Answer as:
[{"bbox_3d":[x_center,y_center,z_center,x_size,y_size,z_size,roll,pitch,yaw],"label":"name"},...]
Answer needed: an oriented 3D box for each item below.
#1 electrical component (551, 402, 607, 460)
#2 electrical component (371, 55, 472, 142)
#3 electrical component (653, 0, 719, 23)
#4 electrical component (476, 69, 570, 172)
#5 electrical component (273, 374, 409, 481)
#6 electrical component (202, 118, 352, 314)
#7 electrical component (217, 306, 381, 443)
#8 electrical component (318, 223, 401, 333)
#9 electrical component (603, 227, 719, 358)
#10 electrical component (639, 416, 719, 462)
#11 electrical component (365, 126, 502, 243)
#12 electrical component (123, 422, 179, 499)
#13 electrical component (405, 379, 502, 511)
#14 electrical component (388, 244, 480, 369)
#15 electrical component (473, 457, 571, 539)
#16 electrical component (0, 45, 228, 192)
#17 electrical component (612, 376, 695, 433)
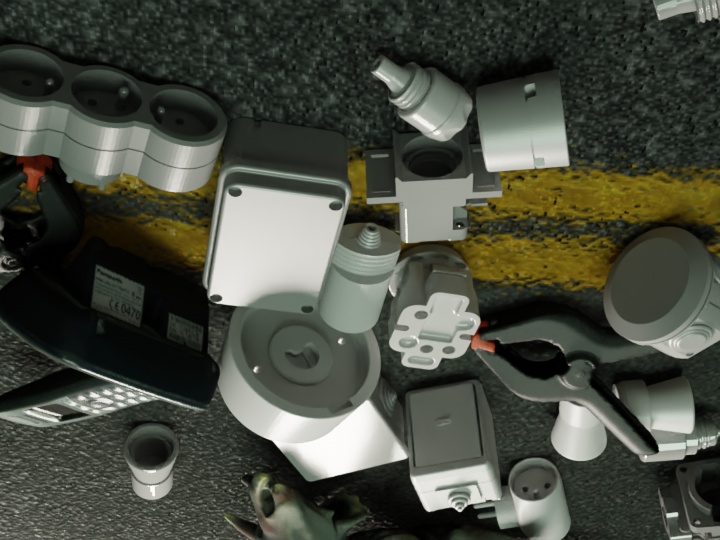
[{"bbox_3d":[0.174,0.113,0.845,0.044,0.044,0.065,-4,133,2],"label":"electrical component"},{"bbox_3d":[0.033,-0.101,0.612,0.061,0.035,0.035,31,128,-28],"label":"electrical component"},{"bbox_3d":[0.184,-0.148,0.559,0.062,0.043,0.043,-17,135,17],"label":"electrical component"},{"bbox_3d":[0.093,-0.084,0.618,0.047,0.055,0.055,-7,137,11],"label":"electrical component"},{"bbox_3d":[-0.018,0.113,0.832,0.100,0.048,0.099,-16,135,16],"label":"electrical component"},{"bbox_3d":[-0.053,-0.030,0.668,0.078,0.057,0.113,7,137,-10],"label":"electrical component"},{"bbox_3d":[-0.047,0.068,0.743,0.108,0.108,0.060,14,141,-17],"label":"electrical component"},{"bbox_3d":[0.000,0.000,0.714,0.043,0.043,0.081,7,137,-9],"label":"electrical component"},{"bbox_3d":[0.207,0.016,0.713,0.051,0.080,0.080,26,131,-34],"label":"electrical component"},{"bbox_3d":[0.258,0.133,0.870,0.078,0.040,0.040,-5,137,3],"label":"electrical component"},{"bbox_3d":[0.044,-0.050,0.662,0.081,0.042,0.063,-2,139,2],"label":"electrical component"},{"bbox_3d":[-0.171,0.160,0.885,0.044,0.044,0.065,4,142,-6],"label":"electrical component"},{"bbox_3d":[0.071,0.138,0.827,0.062,0.096,0.061,-12,136,11],"label":"electrical component"},{"bbox_3d":[0.048,0.020,0.727,0.058,0.057,0.078,9,136,-11],"label":"electrical component"},{"bbox_3d":[0.140,0.205,0.942,0.079,0.043,0.077,-11,136,11],"label":"electrical component"},{"bbox_3d":[-0.153,-0.074,0.621,0.138,0.052,0.073,13,135,-15],"label":"electrical component"},{"bbox_3d":[0.228,0.107,0.837,0.055,0.045,0.045,-5,137,4],"label":"electrical component"}]
